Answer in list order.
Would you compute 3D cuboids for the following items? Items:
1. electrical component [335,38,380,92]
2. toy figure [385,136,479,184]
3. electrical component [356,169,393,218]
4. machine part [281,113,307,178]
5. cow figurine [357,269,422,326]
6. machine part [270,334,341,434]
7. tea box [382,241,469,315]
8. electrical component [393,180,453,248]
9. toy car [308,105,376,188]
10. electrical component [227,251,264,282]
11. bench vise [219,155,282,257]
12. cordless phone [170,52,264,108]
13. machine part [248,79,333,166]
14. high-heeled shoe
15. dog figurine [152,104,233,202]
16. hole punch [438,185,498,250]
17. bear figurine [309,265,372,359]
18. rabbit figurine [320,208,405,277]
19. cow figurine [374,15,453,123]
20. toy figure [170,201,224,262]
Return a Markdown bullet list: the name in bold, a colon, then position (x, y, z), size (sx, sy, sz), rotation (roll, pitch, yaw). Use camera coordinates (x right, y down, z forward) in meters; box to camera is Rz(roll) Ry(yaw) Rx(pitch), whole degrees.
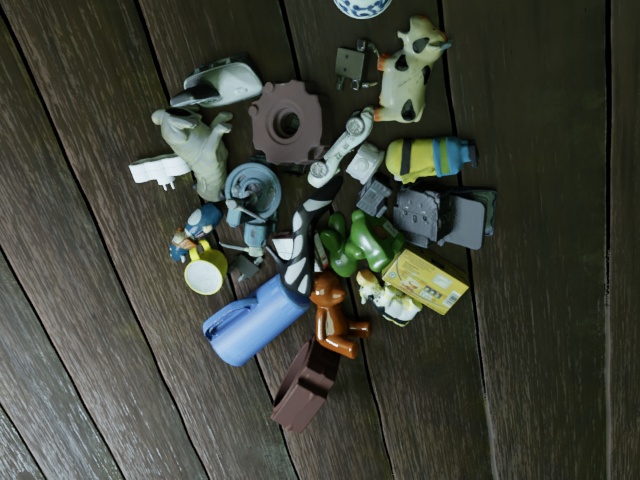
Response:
- **electrical component**: position (0.072, -0.335, 1.033), size (0.078, 0.045, 0.102), rotation (18, 119, 32)
- **toy figure**: position (0.222, -0.168, 1.073), size (0.180, 0.082, 0.089), rotation (-8, 98, 20)
- **electrical component**: position (0.113, -0.089, 1.107), size (0.048, 0.119, 0.074), rotation (32, 119, -8)
- **machine part**: position (-0.038, -0.195, 1.123), size (0.084, 0.039, 0.138), rotation (18, 117, -6)
- **cow figurine**: position (0.149, 0.133, 1.245), size (0.167, 0.068, 0.098), rotation (27, 123, -5)
- **machine part**: position (-0.035, 0.343, 1.302), size (0.087, 0.201, 0.201), rotation (28, 118, -4)
- **tea box**: position (0.234, 0.080, 1.202), size (0.169, 0.068, 0.098), rotation (33, 116, -7)
- **electrical component**: position (0.212, -0.054, 1.115), size (0.115, 0.058, 0.134), rotation (21, 124, 41)
- **toy car**: position (0.046, -0.190, 1.091), size (0.056, 0.073, 0.201), rotation (40, 116, -7)
- **electrical component**: position (-0.177, 0.058, 1.280), size (0.063, 0.021, 0.094), rotation (41, 116, -11)
- **bench vise**: position (-0.146, -0.062, 1.104), size (0.129, 0.240, 0.223), rotation (19, 102, 6)
- **cordless phone**: position (-0.197, -0.292, 1.015), size (0.147, 0.184, 0.088), rotation (-11, 110, 14)
- **machine part**: position (-0.058, -0.229, 1.059), size (0.180, 0.056, 0.179), rotation (5, 101, 26)
- **high-heeled shoe**: position (-0.002, -0.003, 1.112), size (0.145, 0.086, 0.248), rotation (44, 99, 1)
- **dog figurine**: position (-0.265, -0.172, 1.117), size (0.172, 0.121, 0.190), rotation (14, 119, -5)
- **hole punch**: position (0.307, -0.053, 1.124), size (0.116, 0.092, 0.142), rotation (19, 127, 35)
- **bear figurine**: position (0.040, 0.155, 1.238), size (0.132, 0.120, 0.195), rotation (9, 118, 27)
- **rabbit figurine**: position (0.072, 0.018, 1.173), size (0.159, 0.121, 0.170), rotation (41, 130, -8)
- **cow figurine**: position (0.173, -0.316, 1.003), size (0.127, 0.085, 0.194), rotation (9, 115, 11)
- **toy figure**: position (-0.280, -0.019, 1.185), size (0.154, 0.064, 0.057), rotation (-46, 108, 1)
